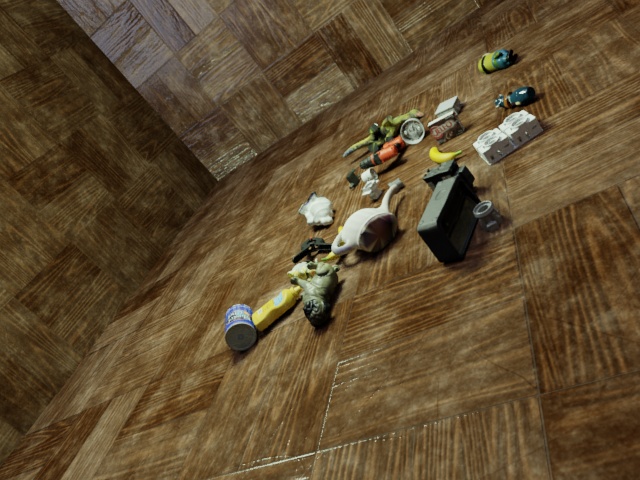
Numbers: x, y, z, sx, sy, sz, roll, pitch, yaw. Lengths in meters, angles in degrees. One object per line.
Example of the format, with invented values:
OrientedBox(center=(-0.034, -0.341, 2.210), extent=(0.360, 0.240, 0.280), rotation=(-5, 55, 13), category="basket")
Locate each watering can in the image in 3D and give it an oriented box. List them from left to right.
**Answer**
OrientedBox(center=(0.182, -0.068, 1.722), extent=(0.350, 0.103, 0.225), rotation=(-43, 22, -12), category="watering can")

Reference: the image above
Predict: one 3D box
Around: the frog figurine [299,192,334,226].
OrientedBox(center=(0.006, -0.108, 2.136), extent=(0.139, 0.120, 0.161), rotation=(-40, 55, -22), category="frog figurine")

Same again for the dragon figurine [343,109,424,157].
OrientedBox(center=(0.306, -0.517, 2.464), extent=(0.406, 0.121, 0.247), rotation=(-22, 10, 35), category="dragon figurine")
